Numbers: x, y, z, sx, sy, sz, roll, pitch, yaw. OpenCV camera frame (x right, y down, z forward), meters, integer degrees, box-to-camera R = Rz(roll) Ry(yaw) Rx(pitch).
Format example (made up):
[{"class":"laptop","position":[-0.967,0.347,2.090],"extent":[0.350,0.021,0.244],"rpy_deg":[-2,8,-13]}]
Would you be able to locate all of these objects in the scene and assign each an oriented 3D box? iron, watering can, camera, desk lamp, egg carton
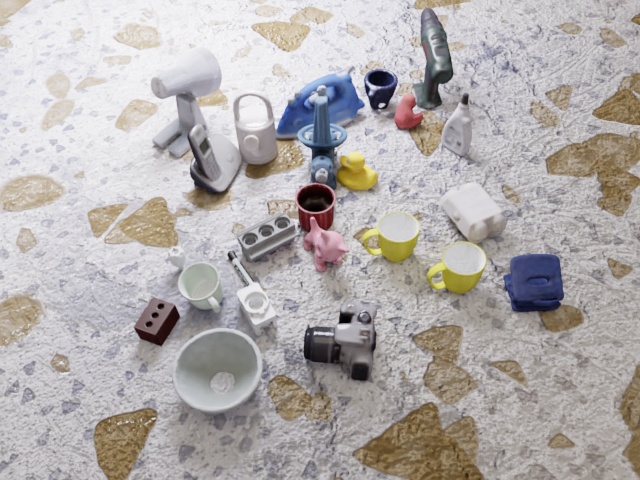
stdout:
[{"class":"iron","position":[-0.010,-0.363,1.497],"extent":[0.259,0.141,0.118],"rpy_deg":[-27,57,-18]},{"class":"watering can","position":[-0.158,-0.281,1.404],"extent":[0.101,0.194,0.172],"rpy_deg":[-18,54,-12]},{"class":"camera","position":[0.040,0.185,1.105],"extent":[0.136,0.101,0.143],"rpy_deg":[4,53,4]},{"class":"desk lamp","position":[-0.342,-0.357,1.452],"extent":[0.117,0.214,0.203],"rpy_deg":[27,58,20]},{"class":"egg carton","position":[0.348,-0.062,1.309],"extent":[0.107,0.069,0.150],"rpy_deg":[-22,56,-15]}]

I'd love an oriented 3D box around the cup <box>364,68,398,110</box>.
[{"class":"cup","position":[0.157,-0.392,1.546],"extent":[0.091,0.095,0.118],"rpy_deg":[21,56,16]}]

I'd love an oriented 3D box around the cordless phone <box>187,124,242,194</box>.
[{"class":"cordless phone","position":[-0.256,-0.217,1.362],"extent":[0.094,0.185,0.147],"rpy_deg":[13,54,11]}]

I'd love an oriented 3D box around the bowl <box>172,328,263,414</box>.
[{"class":"bowl","position":[-0.186,0.254,1.072],"extent":[0.167,0.075,0.167],"rpy_deg":[0,53,1]}]

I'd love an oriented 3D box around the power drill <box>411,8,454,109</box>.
[{"class":"power drill","position":[0.297,-0.471,1.533],"extent":[0.075,0.208,0.229],"rpy_deg":[-6,53,-4]}]

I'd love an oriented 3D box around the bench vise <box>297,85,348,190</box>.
[{"class":"bench vise","position":[0.017,-0.237,1.352],"extent":[0.121,0.220,0.207],"rpy_deg":[-14,54,-10]}]

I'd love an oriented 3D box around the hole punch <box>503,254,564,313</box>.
[{"class":"hole punch","position":[0.445,0.089,1.179],"extent":[0.108,0.091,0.101],"rpy_deg":[-3,53,-1]}]

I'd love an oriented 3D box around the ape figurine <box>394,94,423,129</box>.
[{"class":"ape figurine","position":[0.232,-0.344,1.511],"extent":[0.076,0.092,0.077],"rpy_deg":[-22,55,-15]}]

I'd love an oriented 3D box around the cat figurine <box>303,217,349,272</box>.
[{"class":"cat figurine","position":[0.011,0.004,1.233],"extent":[0.067,0.118,0.127],"rpy_deg":[-24,56,-16]}]

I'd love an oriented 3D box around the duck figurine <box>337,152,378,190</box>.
[{"class":"duck figurine","position":[0.091,-0.174,1.387],"extent":[0.104,0.086,0.077],"rpy_deg":[18,55,14]}]

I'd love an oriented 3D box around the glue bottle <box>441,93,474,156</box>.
[{"class":"glue bottle","position":[0.348,-0.292,1.419],"extent":[0.037,0.173,0.078],"rpy_deg":[-36,60,-24]}]
